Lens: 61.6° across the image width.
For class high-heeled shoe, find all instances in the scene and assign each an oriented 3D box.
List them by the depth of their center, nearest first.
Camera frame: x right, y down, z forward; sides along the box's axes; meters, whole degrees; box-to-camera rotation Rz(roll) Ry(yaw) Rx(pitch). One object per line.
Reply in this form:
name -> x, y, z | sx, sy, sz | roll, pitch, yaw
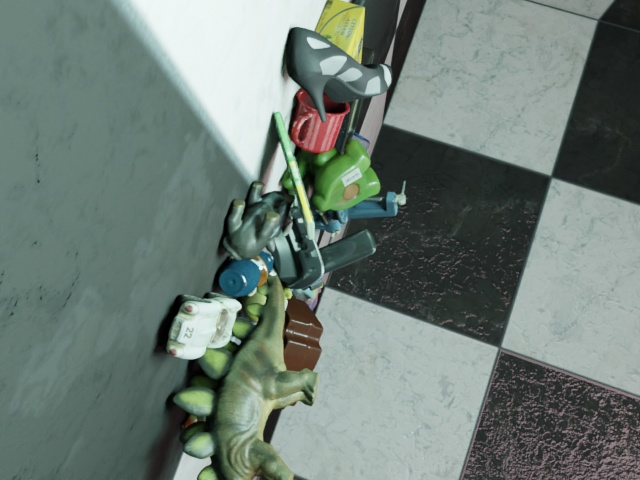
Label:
high-heeled shoe -> 0.035, -0.282, 0.838 | 0.249, 0.086, 0.145 | -46, 128, -43

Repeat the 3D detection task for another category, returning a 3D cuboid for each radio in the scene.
radio -> 0.050, -0.297, 1.177 | 0.229, 0.073, 0.131 | 101, 9, -49

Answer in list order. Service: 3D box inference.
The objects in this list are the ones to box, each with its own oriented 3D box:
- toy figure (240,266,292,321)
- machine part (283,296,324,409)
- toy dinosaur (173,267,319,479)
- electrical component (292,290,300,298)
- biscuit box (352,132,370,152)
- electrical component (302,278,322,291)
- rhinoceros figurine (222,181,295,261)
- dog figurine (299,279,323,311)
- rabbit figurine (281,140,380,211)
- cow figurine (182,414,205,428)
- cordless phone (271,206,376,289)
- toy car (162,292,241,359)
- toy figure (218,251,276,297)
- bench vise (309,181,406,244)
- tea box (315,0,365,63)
toy figure -> -0.098, 0.092, 1.042 | 0.180, 0.089, 0.082 | -77, -176, -57
machine part -> -0.087, 0.226, 1.111 | 0.201, 0.087, 0.201 | -63, -155, 9
toy dinosaur -> -0.102, 0.216, 0.808 | 0.105, 0.199, 0.471 | 103, 3, -48
electrical component -> -0.077, 0.096, 1.195 | 0.021, 0.094, 0.063 | -38, 162, -16
biscuit box -> 0.049, -0.176, 1.356 | 0.202, 0.062, 0.059 | -62, -144, 13
electrical component -> -0.039, 0.046, 1.179 | 0.058, 0.134, 0.115 | -26, 168, -4
rhinoceros figurine -> -0.085, -0.025, 0.822 | 0.190, 0.073, 0.112 | -55, 161, -68
dog figurine -> -0.080, 0.188, 1.381 | 0.191, 0.109, 0.219 | 95, 18, -69
rabbit figurine -> 0.010, -0.132, 1.017 | 0.159, 0.170, 0.121 | -39, 141, 6
cow figurine -> -0.175, 0.284, 0.925 | 0.194, 0.086, 0.127 | 96, 20, -55
cordless phone -> -0.002, -0.003, 0.979 | 0.088, 0.184, 0.146 | 52, 17, -73
toy car -> -0.153, 0.112, 0.718 | 0.201, 0.056, 0.073 | 40, 69, -84
toy figure -> -0.114, 0.048, 0.853 | 0.154, 0.058, 0.064 | -37, 129, -76
bench vise -> 0.064, -0.071, 1.146 | 0.223, 0.241, 0.129 | 73, 24, -46
tea box -> 0.032, -0.330, 0.956 | 0.169, 0.068, 0.098 | 75, 35, -77
